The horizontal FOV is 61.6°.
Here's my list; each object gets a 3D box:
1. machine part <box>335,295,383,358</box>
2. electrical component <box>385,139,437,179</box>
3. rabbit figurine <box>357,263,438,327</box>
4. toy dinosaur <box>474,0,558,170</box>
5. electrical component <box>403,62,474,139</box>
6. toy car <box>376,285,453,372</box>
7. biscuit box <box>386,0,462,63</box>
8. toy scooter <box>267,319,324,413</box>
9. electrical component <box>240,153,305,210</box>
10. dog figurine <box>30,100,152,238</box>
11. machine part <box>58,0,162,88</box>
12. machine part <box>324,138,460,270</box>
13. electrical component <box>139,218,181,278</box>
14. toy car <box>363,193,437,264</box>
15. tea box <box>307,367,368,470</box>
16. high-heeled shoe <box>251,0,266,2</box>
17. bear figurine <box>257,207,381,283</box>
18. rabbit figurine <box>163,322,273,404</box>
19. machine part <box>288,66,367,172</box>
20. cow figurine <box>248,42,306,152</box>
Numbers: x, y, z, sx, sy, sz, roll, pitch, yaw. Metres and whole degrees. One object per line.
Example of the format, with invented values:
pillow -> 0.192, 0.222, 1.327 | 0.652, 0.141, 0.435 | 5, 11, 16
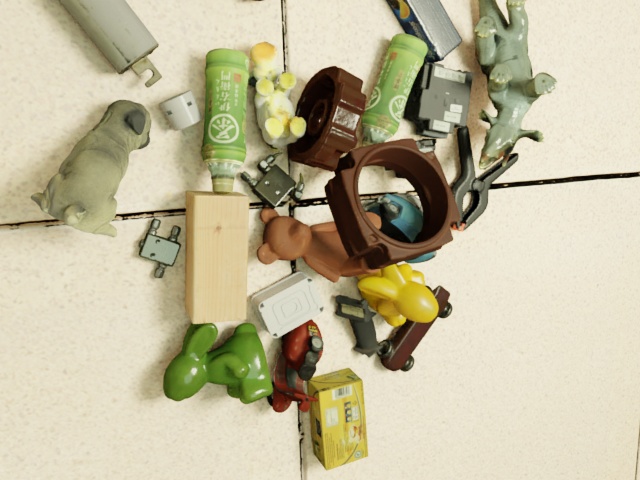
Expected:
machine part -> 0.077, 0.165, 1.043 | 0.039, 0.084, 0.138 | -48, 128, -42
electrical component -> 0.168, -0.153, 1.032 | 0.119, 0.048, 0.074 | -14, 104, -20
rabbit figurine -> 0.151, 0.092, 1.002 | 0.122, 0.173, 0.162 | -48, 118, -4
toy dinosaur -> 0.354, -0.331, 1.031 | 0.131, 0.192, 0.404 | -3, 75, 7
electrical component -> 0.226, -0.264, 1.032 | 0.115, 0.058, 0.134 | 7, 97, -22
toy car -> 0.193, 0.179, 1.101 | 0.089, 0.053, 0.202 | 35, 89, -29
biscuit box -> 0.178, -0.422, 0.981 | 0.063, 0.059, 0.202 | -43, 113, -10
toy scooter -> -0.036, 0.236, 0.968 | 0.075, 0.135, 0.183 | 20, 90, -24
electrical component -> -0.076, -0.101, 0.930 | 0.102, 0.045, 0.078 | 47, 70, -6
dog figurine -> -0.310, -0.114, 0.771 | 0.121, 0.173, 0.190 | 28, 95, -36
machine part -> -0.317, -0.331, 0.775 | 0.079, 0.079, 0.243 | -43, 112, -11
machine part -> 0.124, -0.064, 0.913 | 0.201, 0.087, 0.201 | -15, 82, -26
electrical component -> -0.268, 0.015, 0.889 | 0.063, 0.021, 0.094 | 20, 92, -25
toy car -> 0.161, -0.035, 1.031 | 0.161, 0.109, 0.103 | 45, 58, -12
tea box -> 0.035, 0.349, 1.055 | 0.098, 0.068, 0.169 | -8, 104, -21
high-heeled shoe -> -0.142, -0.492, 0.822 | 0.145, 0.086, 0.248 | -25, 112, -22
bear figurine -> -0.004, -0.001, 0.948 | 0.196, 0.132, 0.120 | 20, 62, -29
rabbit figurine -> -0.180, 0.211, 0.909 | 0.170, 0.121, 0.159 | -10, 96, -24
machine part -> 0.009, -0.199, 0.891 | 0.056, 0.179, 0.179 | 16, 93, -28
cow figurine -> -0.080, -0.236, 0.896 | 0.068, 0.098, 0.167 | -12, 85, -18
